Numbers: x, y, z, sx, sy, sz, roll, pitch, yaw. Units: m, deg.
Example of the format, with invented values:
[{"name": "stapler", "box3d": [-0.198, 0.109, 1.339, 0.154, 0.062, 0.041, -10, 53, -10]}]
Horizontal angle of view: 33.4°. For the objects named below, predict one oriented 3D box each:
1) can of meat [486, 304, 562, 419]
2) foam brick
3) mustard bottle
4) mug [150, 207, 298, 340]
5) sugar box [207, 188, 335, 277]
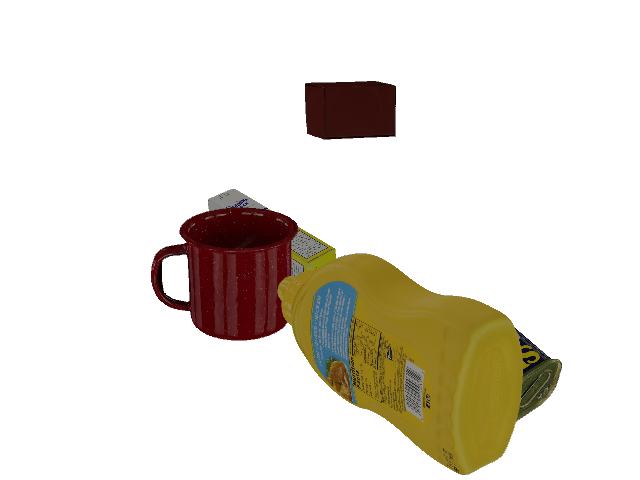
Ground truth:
[{"name": "can of meat", "box3d": [0.135, 0.110, 0.895, 0.102, 0.057, 0.084, -27, 51, -27]}, {"name": "foam brick", "box3d": [0.029, -0.128, 1.048, 0.078, 0.051, 0.053, -4, 14, -20]}, {"name": "mustard bottle", "box3d": [0.036, 0.061, 0.657, 0.058, 0.096, 0.192, -19, 28, -34]}, {"name": "mug", "box3d": [-0.076, 0.028, 0.849, 0.117, 0.081, 0.093, -4, 23, -12]}, {"name": "sugar box", "box3d": [-0.054, 0.017, 1.189, 0.048, 0.093, 0.176, -26, 41, -31]}]
